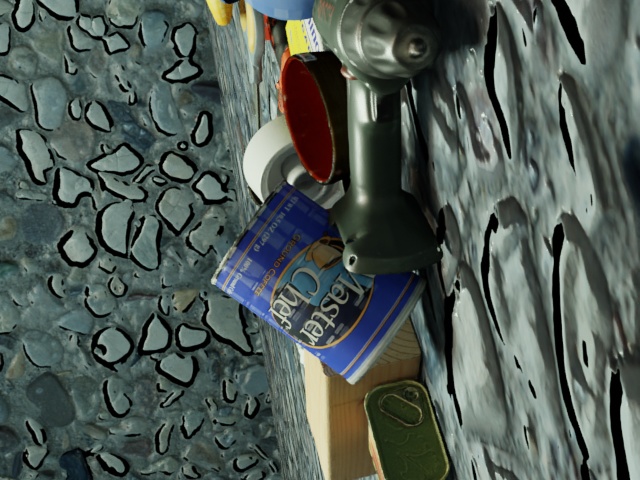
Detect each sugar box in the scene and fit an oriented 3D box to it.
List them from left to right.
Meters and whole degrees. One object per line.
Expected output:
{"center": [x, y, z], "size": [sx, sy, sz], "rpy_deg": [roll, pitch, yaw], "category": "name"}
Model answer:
{"center": [0.002, -0.190, 0.993], "size": [0.176, 0.048, 0.093], "rpy_deg": [114, 145, -79], "category": "sugar box"}

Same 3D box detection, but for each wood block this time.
{"center": [0.038, 0.141, 1.022], "size": [0.206, 0.090, 0.090], "rpy_deg": [89, 166, -51], "category": "wood block"}

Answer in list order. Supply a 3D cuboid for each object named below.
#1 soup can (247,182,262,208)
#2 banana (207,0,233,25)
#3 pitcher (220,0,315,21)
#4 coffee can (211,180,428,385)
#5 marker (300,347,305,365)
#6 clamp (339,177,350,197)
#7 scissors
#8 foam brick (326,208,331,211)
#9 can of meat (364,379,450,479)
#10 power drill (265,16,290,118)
{"center": [-0.045, -0.072, 1.328], "size": [0.102, 0.068, 0.068], "rpy_deg": [-28, -72, -77], "category": "soup can"}
{"center": [-0.124, -0.347, 1.213], "size": [0.069, 0.037, 0.198], "rpy_deg": [37, -137, -78], "category": "banana"}
{"center": [-0.025, -0.244, 0.765], "size": [0.243, 0.149, 0.145], "rpy_deg": [99, 160, -78], "category": "pitcher"}
{"center": [-0.001, 0.033, 0.850], "size": [0.140, 0.102, 0.103], "rpy_deg": [36, 169, 1], "category": "coffee can"}
{"center": [-0.009, 0.064, 1.052], "size": [0.020, 0.020, 0.121], "rpy_deg": [-123, 33, -72], "category": "marker"}
{"center": [0.044, -0.033, 0.934], "size": [0.120, 0.039, 0.171], "rpy_deg": [110, 149, -54], "category": "clamp"}
{"center": [-0.079, -0.212, 1.244], "size": [0.202, 0.016, 0.096], "rpy_deg": [96, 160, -54], "category": "scissors"}
{"center": [0.032, 0.006, 1.020], "size": [0.078, 0.051, 0.053], "rpy_deg": [92, 165, -61], "category": "foam brick"}
{"center": [0.076, 0.188, 0.939], "size": [0.084, 0.057, 0.102], "rpy_deg": [84, 172, -53], "category": "can of meat"}
{"center": [-0.038, -0.206, 1.244], "size": [0.184, 0.057, 0.188], "rpy_deg": [99, 156, -57], "category": "power drill"}
